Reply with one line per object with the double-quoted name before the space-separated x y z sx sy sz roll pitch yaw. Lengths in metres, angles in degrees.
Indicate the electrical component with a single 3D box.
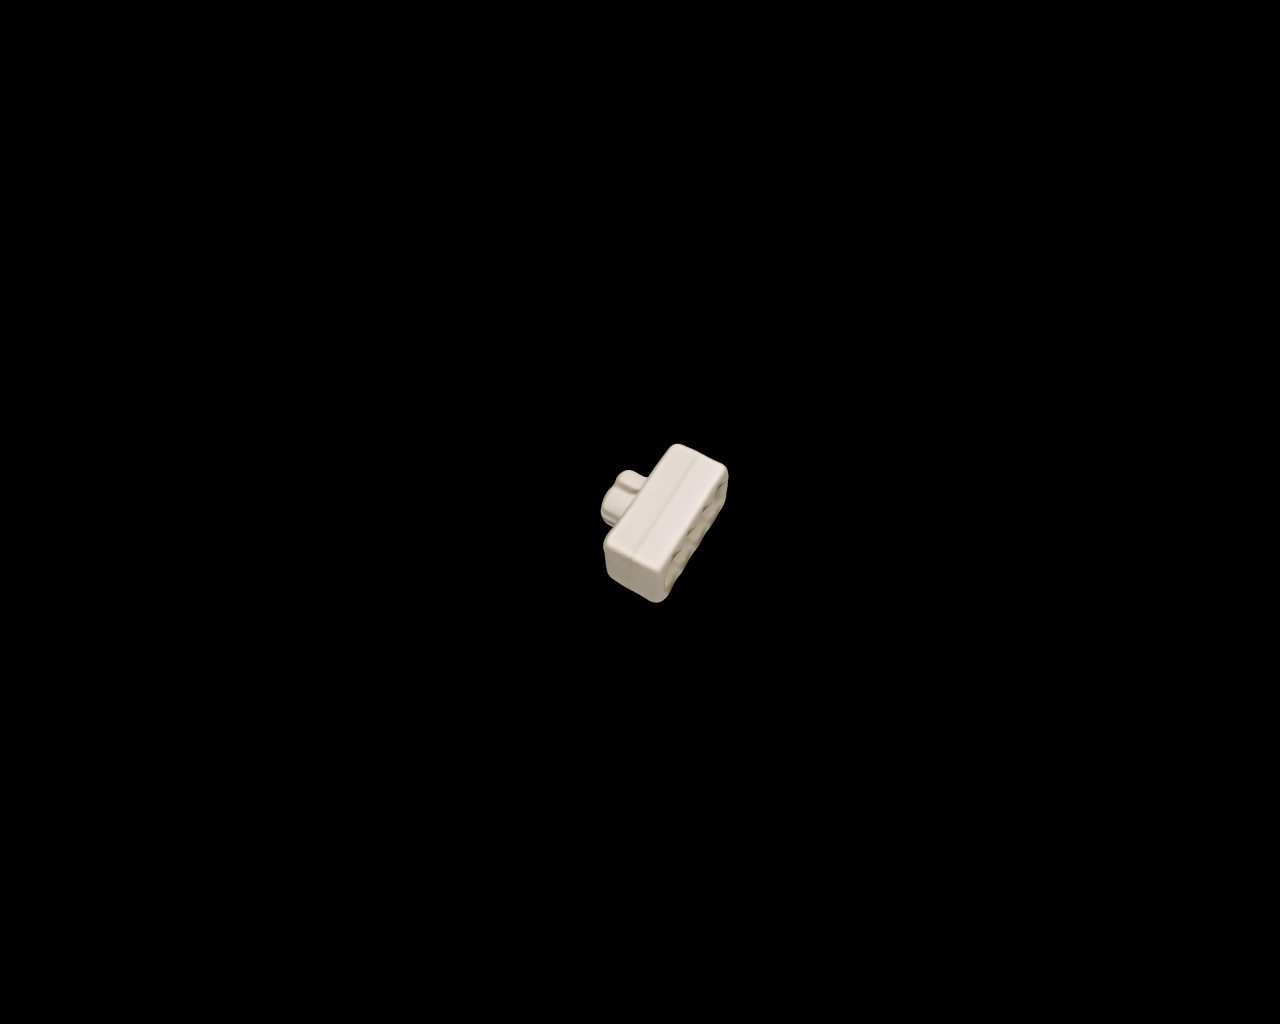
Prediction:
"electrical component" 0.001 -0.003 0.650 0.076 0.083 0.047 29 -24 14
